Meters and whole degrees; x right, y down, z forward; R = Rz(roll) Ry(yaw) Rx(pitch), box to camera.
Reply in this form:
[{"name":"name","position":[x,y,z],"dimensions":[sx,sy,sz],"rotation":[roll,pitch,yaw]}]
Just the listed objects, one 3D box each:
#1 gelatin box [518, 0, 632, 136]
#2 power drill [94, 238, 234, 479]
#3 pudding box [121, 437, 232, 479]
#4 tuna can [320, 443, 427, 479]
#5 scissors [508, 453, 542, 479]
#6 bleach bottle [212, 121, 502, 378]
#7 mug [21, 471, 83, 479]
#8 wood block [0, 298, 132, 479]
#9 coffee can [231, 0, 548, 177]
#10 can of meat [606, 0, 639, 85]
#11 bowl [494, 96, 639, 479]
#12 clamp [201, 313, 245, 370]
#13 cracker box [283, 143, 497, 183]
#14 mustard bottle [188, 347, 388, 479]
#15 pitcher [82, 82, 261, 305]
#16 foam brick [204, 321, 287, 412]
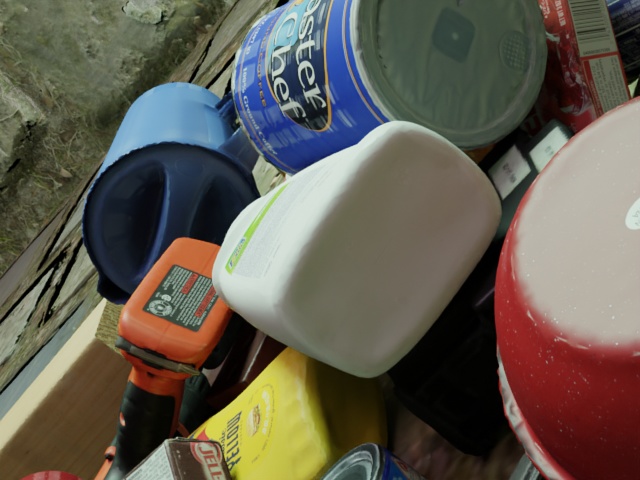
[{"name":"gelatin box","position":[0.115,-0.075,0.529],"dimensions":[0.030,0.089,0.073],"rotation":[-13,-2,-30]},{"name":"power drill","position":[-0.096,0.094,0.684],"dimensions":[0.184,0.057,0.188],"rotation":[-68,-4,-57]},{"name":"pudding box","position":[-0.071,0.165,0.509],"dimensions":[0.090,0.039,0.113],"rotation":[-43,52,31]},{"name":"tuna can","position":[0.012,0.128,0.443],"dimensions":[0.086,0.033,0.086],"rotation":[-51,7,9]},{"name":"scissors","position":[0.044,0.148,0.366],"dimensions":[0.202,0.016,0.096],"rotation":[-52,16,0]},{"name":"bleach bottle","position":[-0.003,0.001,0.530],"dimensions":[0.102,0.068,0.251],"rotation":[-54,12,-6]},{"name":"mug","position":[-0.177,0.203,0.738],"dimensions":[0.117,0.093,0.081],"rotation":[-28,9,-9]},{"name":"wood block","position":[-0.207,0.158,0.890],"dimensions":[0.206,0.090,0.091],"rotation":[-49,16,13]},{"name":"coffee can","position":[0.029,-0.087,0.534],"dimensions":[0.102,0.102,0.141],"rotation":[-57,21,-18]},{"name":"can of meat","position":[0.180,-0.137,0.530],"dimensions":[0.084,0.057,0.102],"rotation":[-22,34,56]},{"name":"bowl","position":[0.111,0.006,0.325],"dimensions":[0.162,0.055,0.162],"rotation":[-27,43,28]},{"name":"clamp","position":[-0.063,0.030,0.862],"dimensions":[0.171,0.039,0.120],"rotation":[-53,22,-18]},{"name":"cracker box","position":[0.061,-0.109,0.690],"dimensions":[0.214,0.072,0.164],"rotation":[-23,51,57]},{"name":"mustard bottle","position":[-0.047,0.133,0.566],"dimensions":[0.192,0.058,0.096],"rotation":[-43,32,30]},{"name":"pitcher","position":[-0.109,-0.058,0.872],"dimensions":[0.149,0.145,0.243],"rotation":[-6,23,-4]},{"name":"foam brick","position":[-0.024,0.074,0.639],"dimensions":[0.053,0.051,0.078],"rotation":[-31,27,52]}]
